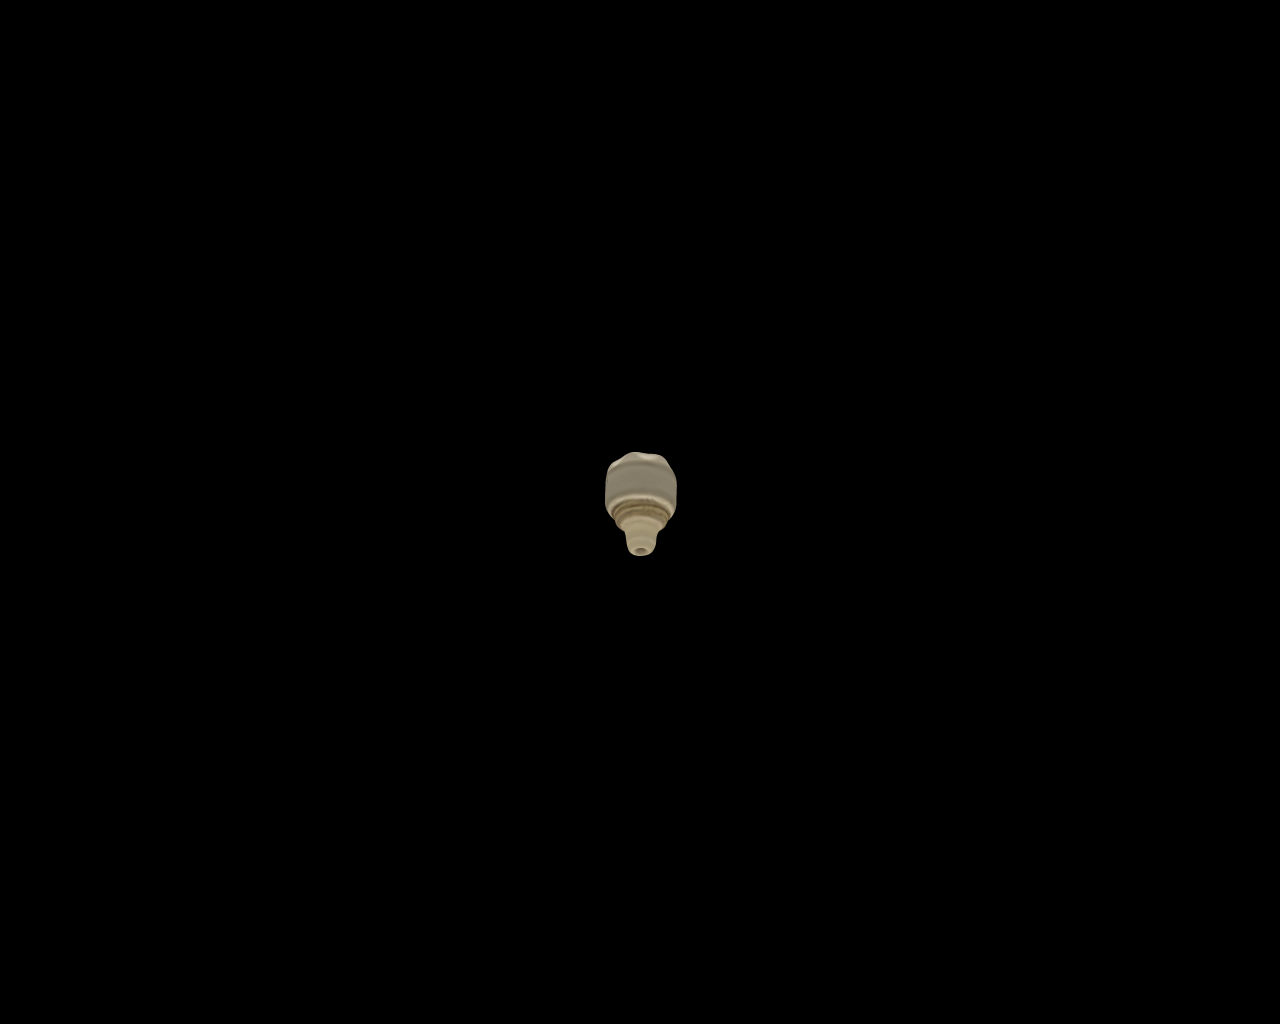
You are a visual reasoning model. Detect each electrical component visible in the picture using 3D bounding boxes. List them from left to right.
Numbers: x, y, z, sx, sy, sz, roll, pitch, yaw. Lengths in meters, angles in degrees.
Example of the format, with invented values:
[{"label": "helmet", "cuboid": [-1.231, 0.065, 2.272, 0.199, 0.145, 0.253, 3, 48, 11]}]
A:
[{"label": "electrical component", "cuboid": [0.001, -0.003, 0.650, 0.043, 0.062, 0.043, 0, -29, 0]}]
